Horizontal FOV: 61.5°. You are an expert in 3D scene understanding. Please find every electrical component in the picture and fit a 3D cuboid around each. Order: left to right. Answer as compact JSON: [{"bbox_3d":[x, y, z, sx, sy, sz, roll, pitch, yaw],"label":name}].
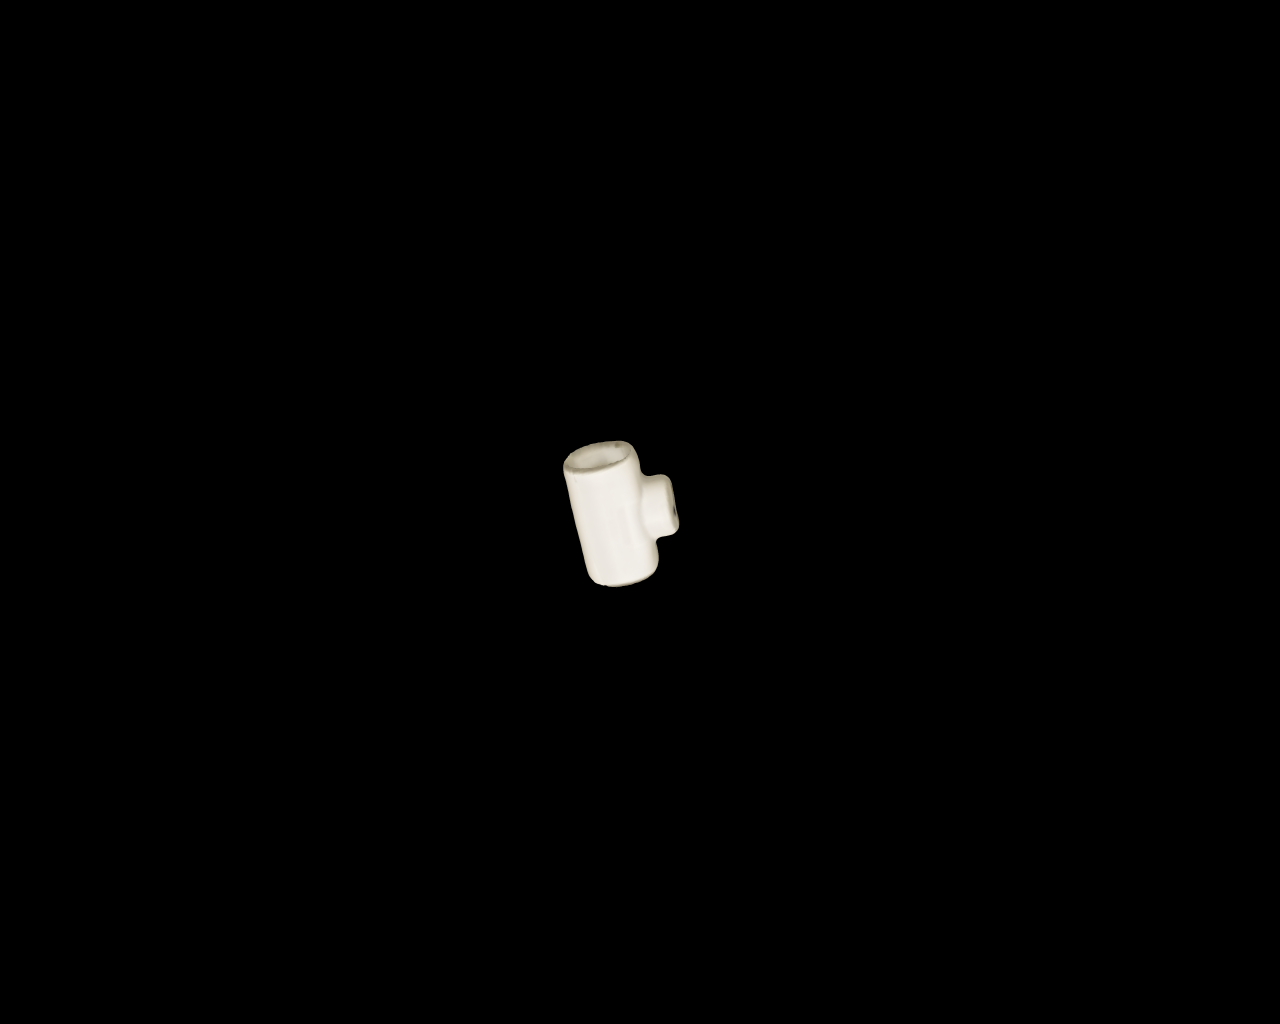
[{"bbox_3d":[0.001,-0.003,0.650,0.079,0.077,0.043,-11,24,5],"label":"electrical component"}]
